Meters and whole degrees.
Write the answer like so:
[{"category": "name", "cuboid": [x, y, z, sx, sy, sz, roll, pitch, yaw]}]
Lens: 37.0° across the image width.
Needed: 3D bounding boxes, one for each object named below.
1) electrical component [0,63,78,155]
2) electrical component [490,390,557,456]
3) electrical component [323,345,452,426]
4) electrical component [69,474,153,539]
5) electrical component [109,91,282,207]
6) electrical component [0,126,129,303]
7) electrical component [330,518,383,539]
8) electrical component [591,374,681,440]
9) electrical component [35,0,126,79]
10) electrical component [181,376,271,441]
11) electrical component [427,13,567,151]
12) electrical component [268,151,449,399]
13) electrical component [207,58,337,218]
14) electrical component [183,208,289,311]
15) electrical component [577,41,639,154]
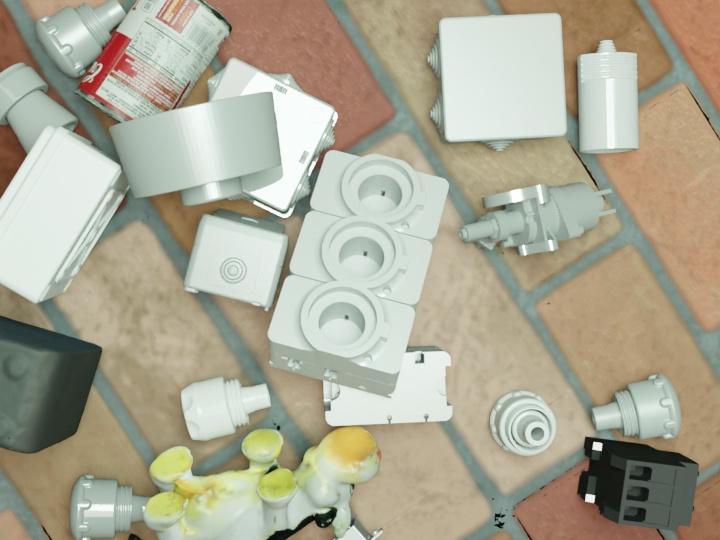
[{"category": "electrical component", "cuboid": [-0.237, -0.114, 0.770, 0.045, 0.045, 0.055, -41, 93, -2]}, {"category": "electrical component", "cuboid": [0.123, 0.115, 0.788, 0.048, 0.062, 0.048, 0, 91, -3]}, {"category": "electrical component", "cuboid": [0.018, 0.083, 0.784, 0.089, 0.056, 0.050, -2, 91, -3]}, {"category": "electrical component", "cuboid": [-0.178, 0.173, 0.781, 0.062, 0.048, 0.048, 3, 91, -11]}, {"category": "electrical component", "cuboid": [-0.103, -0.075, 0.700, 0.108, 0.108, 0.060, -13, 98, -3]}, {"category": "electrical component", "cuboid": [-0.209, -0.038, 0.742, 0.056, 0.109, 0.108, 32, 89, -6]}, {"category": "electrical component", "cuboid": [-0.002, 0.220, 0.792, 0.066, 0.048, 0.055, -42, 86, -2]}, {"category": "electrical component", "cuboid": [0.205, 0.106, 0.802, 0.062, 0.048, 0.048, -12, 92, 4]}, {"category": "electrical component", "cuboid": [-0.197, -0.171, 0.772, 0.062, 0.048, 0.048, -36, 93, -9]}, {"category": "electrical component", "cuboid": [-0.097, 0.098, 0.784, 0.062, 0.043, 0.043, -13, 92, -4]}, {"category": "electrical component", "cuboid": [0.101, -0.137, 0.788, 0.100, 0.048, 0.099, -3, 91, -3]}, {"category": "electrical component", "cuboid": [0.000, 0.000, 0.745, 0.089, 0.061, 0.150, 15, 66, 3]}, {"category": "electrical component", "cuboid": [-0.073, -0.096, 0.778, 0.100, 0.048, 0.099, 26, 90, -4]}, {"category": "electrical component", "cuboid": [-0.084, -0.009, 0.756, 0.062, 0.096, 0.061, 15, 90, -4]}, {"category": "electrical component", "cuboid": [0.183, -0.128, 0.795, 0.043, 0.043, 0.081, -2, 91, -3]}]
